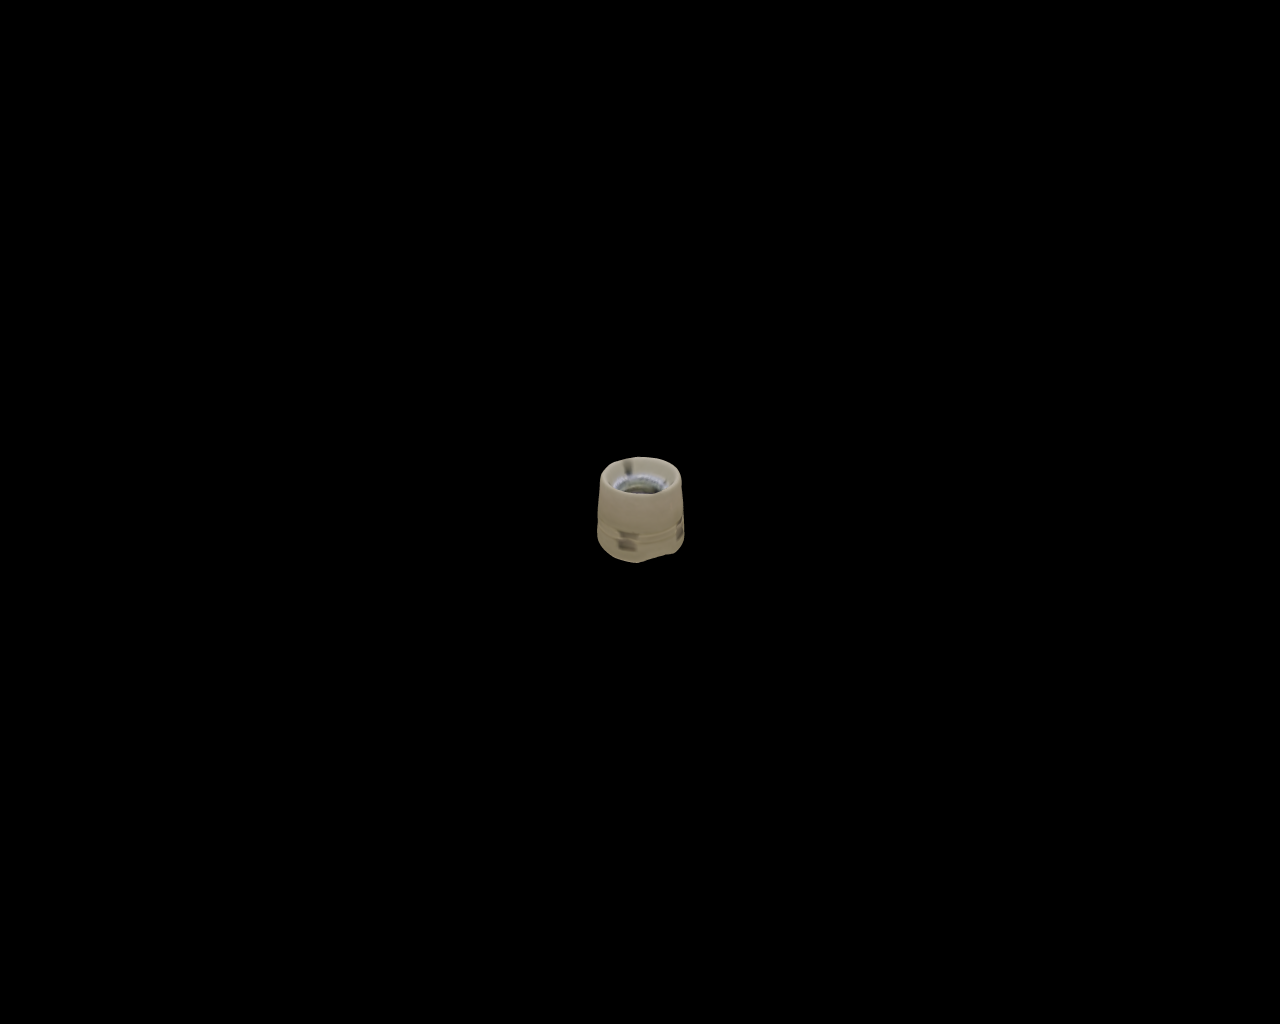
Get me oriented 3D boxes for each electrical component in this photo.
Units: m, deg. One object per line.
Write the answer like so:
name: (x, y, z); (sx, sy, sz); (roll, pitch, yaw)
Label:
electrical component: (0.001, -0.003, 0.650); (0.055, 0.047, 0.055); (0, 32, 0)
